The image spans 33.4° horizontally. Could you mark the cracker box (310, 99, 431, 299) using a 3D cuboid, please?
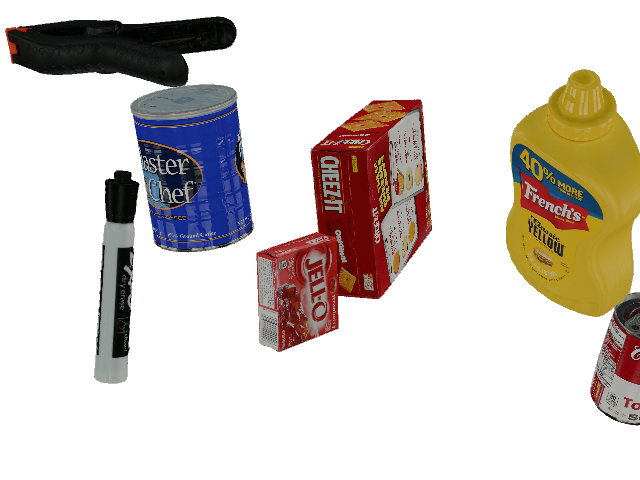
[{"bbox_3d":[0.060,-0.052,1.177,0.072,0.164,0.213,2,21,21],"label":"cracker box"}]

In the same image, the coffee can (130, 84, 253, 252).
[{"bbox_3d":[-0.125,-0.072,1.050,0.103,0.140,0.103,-5,22,2],"label":"coffee can"}]

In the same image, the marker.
[{"bbox_3d":[-0.116,0.021,0.605,0.020,0.121,0.020,5,10,-1],"label":"marker"}]

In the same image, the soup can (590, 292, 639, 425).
[{"bbox_3d":[0.286,0.107,0.957,0.068,0.102,0.068,3,36,-3],"label":"soup can"}]

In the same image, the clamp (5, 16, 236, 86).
[{"bbox_3d":[-0.150,-0.148,0.804,0.172,0.039,0.120,10,22,21],"label":"clamp"}]

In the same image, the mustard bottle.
[{"bbox_3d":[0.168,-0.036,0.704,0.058,0.191,0.096,-33,54,-18],"label":"mustard bottle"}]

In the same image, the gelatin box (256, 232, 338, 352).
[{"bbox_3d":[-0.019,0.044,0.932,0.073,0.089,0.030,-18,25,-41],"label":"gelatin box"}]
